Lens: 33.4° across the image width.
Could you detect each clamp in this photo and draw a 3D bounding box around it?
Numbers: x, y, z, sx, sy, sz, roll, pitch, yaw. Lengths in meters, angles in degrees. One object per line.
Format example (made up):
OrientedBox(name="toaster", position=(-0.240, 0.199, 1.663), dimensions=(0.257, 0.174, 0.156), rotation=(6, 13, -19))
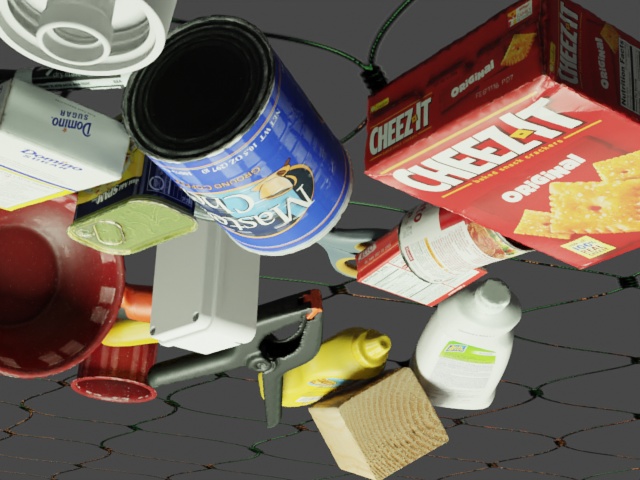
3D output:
OrientedBox(name="clamp", position=(-0.072, 0.117, 1.105), dimensions=(0.164, 0.036, 0.210), rotation=(18, 132, -23))

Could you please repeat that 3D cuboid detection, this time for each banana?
OrientedBox(name="banana", position=(-0.130, 0.103, 1.132), dimensions=(0.197, 0.070, 0.037), rotation=(16, -161, -19))

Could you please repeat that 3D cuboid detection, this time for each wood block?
OrientedBox(name="wood block", position=(0.059, 0.203, 1.194), dimensions=(0.090, 0.090, 0.206), rotation=(-28, 177, -12))

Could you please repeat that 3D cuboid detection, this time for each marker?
OrientedBox(name="marker", position=(-0.172, -0.109, 0.714), dimensions=(0.121, 0.020, 0.020), rotation=(-2, 155, 13))

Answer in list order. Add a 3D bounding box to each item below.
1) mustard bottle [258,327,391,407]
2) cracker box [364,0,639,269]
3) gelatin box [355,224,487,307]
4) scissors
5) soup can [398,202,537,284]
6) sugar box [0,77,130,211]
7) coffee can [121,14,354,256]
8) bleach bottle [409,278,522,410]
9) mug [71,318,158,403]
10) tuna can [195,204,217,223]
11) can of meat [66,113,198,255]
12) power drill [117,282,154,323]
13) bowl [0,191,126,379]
OrientedBox(name="mustard bottle", position=(0.017, 0.138, 1.180), dimensions=(0.096, 0.058, 0.192), rotation=(1, 160, -34))
OrientedBox(name="cracker box", position=(0.161, -0.060, 0.704), dimensions=(0.213, 0.072, 0.164), rotation=(20, 151, -31))
OrientedBox(name="gelatin box", position=(0.086, 0.019, 0.915), dimensions=(0.089, 0.030, 0.073), rotation=(21, 140, -31))
OrientedBox(name="scissors", position=(-0.006, 0.001, 0.934), dimensions=(0.201, 0.016, 0.096), rotation=(11, 152, -15))
OrientedBox(name="soup can", position=(0.118, -0.010, 0.829), dimensions=(0.068, 0.068, 0.102), rotation=(20, 152, -31))
OrientedBox(name="sugar box", position=(-0.219, -0.064, 0.760), dimensions=(0.093, 0.048, 0.177), rotation=(22, 158, -37))
OrientedBox(name="coffee can", position=(-0.049, -0.064, 0.693), dimensions=(0.103, 0.103, 0.140), rotation=(-6, 154, 21))
OrientedBox(name="bleach bottle", position=(0.156, 0.103, 1.082), dimensions=(0.102, 0.068, 0.251), rotation=(5, 154, -4))
OrientedBox(name="mug", position=(-0.225, 0.131, 1.180), dimensions=(0.093, 0.081, 0.117), rotation=(13, 154, -19))
OrientedBox(name="tuna can", position=(-0.077, -0.045, 0.823), dimensions=(0.086, 0.033, 0.086), rotation=(3, 156, 1))
OrientedBox(name="can of meat", position=(-0.131, -0.045, 0.771), dimensions=(0.102, 0.084, 0.057), rotation=(-18, 148, 40))
OrientedBox(name="power drill", position=(-0.181, 0.047, 1.021), dimensions=(0.187, 0.057, 0.184), rotation=(5, 160, 6))
OrientedBox(name="bowl", position=(-0.246, 0.032, 0.894), dimensions=(0.161, 0.162, 0.055), rotation=(25, 167, -39))
